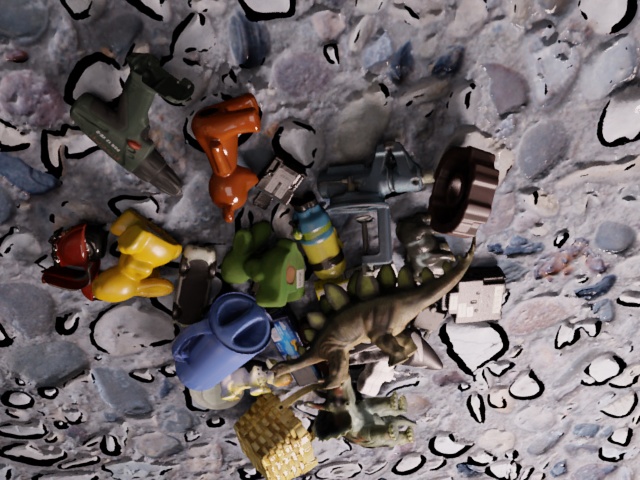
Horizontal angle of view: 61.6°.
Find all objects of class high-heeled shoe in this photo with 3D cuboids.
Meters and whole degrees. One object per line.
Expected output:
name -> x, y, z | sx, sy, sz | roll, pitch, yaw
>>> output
high-heeled shoe -> 0.140, 0.250, 1.144 | 0.249, 0.145, 0.086 | 25, 132, 7

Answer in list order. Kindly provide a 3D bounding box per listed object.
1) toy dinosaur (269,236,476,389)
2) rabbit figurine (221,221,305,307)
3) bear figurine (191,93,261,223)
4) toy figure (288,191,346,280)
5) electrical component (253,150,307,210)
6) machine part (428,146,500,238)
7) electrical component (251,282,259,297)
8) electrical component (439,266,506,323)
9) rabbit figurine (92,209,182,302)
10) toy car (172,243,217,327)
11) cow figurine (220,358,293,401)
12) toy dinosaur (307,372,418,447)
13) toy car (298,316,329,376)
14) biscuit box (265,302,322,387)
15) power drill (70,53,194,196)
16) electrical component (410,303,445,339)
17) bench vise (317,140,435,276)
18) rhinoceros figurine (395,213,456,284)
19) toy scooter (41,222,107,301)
toy dinosaur -> 0.109, 0.148, 1.044 | 0.472, 0.105, 0.198 | -25, 83, 5
rabbit figurine -> -0.129, 0.049, 1.055 | 0.170, 0.121, 0.159 | 4, 106, 27
bear figurine -> -0.150, -0.141, 0.956 | 0.132, 0.120, 0.195 | -16, 120, 1
toy figure -> -0.006, -0.002, 1.056 | 0.082, 0.089, 0.179 | -13, 121, 12
electrical component -> -0.086, -0.103, 1.020 | 0.075, 0.048, 0.119 | 35, 110, -19
machine part -> 0.259, -0.086, 0.979 | 0.056, 0.179, 0.179 | 12, 117, -12
electrical component -> -0.110, 0.096, 1.140 | 0.063, 0.021, 0.094 | 18, 115, -13
electrical component -> 0.327, 0.118, 1.162 | 0.134, 0.058, 0.114 | -2, 116, -2
rabbit figurine -> -0.362, 0.049, 1.041 | 0.173, 0.122, 0.162 | -52, 140, -4
toy car -> -0.261, 0.098, 1.114 | 0.073, 0.056, 0.201 | 9, 119, -16
cow figurine -> -0.147, 0.303, 1.217 | 0.167, 0.098, 0.068 | -15, 158, 7
toy dinosaur -> 0.103, 0.416, 1.229 | 0.192, 0.131, 0.404 | -8, 148, 18
toy car -> 0.007, 0.250, 1.180 | 0.053, 0.089, 0.201 | -25, 127, 5
biscuit box -> -0.060, 0.230, 1.193 | 0.059, 0.063, 0.202 | -21, 117, 8
power drill -> -0.296, -0.200, 0.923 | 0.232, 0.086, 0.207 | 36, 133, -15
electrical component -> 0.233, 0.178, 1.194 | 0.078, 0.045, 0.102 | 21, 116, -13
bench vise -> 0.106, -0.054, 0.995 | 0.224, 0.129, 0.240 | -3, 86, 6
rhinoceros figurine -> 0.216, 0.036, 1.101 | 0.112, 0.073, 0.190 | -23, 117, 7
toy scooter -> -0.488, 0.046, 1.060 | 0.135, 0.075, 0.183 | 3, 123, -4
